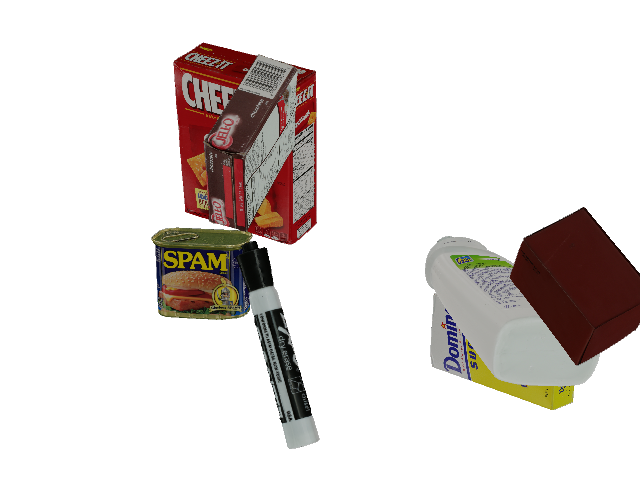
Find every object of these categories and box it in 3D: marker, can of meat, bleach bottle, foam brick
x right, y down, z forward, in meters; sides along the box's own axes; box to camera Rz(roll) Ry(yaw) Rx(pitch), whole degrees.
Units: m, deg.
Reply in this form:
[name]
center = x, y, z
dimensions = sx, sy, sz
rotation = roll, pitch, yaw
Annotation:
[marker]
center = -0.026, 0.059, 0.616
dimensions = 0.020, 0.121, 0.020
rotation = -16, -6, -2
[can of meat]
center = -0.123, 0.035, 1.121
dimensions = 0.102, 0.084, 0.057
rotation = 3, 16, 9
[bleach bottle]
center = 0.167, 0.052, 1.017
dimensions = 0.102, 0.068, 0.251
rotation = 3, 20, -13
[foam brick]
center = 0.169, 0.029, 0.691
dimensions = 0.051, 0.078, 0.053
rotation = -25, -28, -16

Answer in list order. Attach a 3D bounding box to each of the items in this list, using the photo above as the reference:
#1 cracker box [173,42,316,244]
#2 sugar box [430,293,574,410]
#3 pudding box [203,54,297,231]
[cracker box]
center = -0.090, -0.115, 1.296
dimensions = 0.164, 0.214, 0.072
rotation = 18, 38, 25
[sugar box]
center = 0.201, 0.119, 1.197
dimensions = 0.048, 0.093, 0.177
rotation = -11, 17, -43
[pudding box]
center = -0.054, -0.077, 0.851
dimensions = 0.039, 0.113, 0.090
rotation = 19, -39, 12
